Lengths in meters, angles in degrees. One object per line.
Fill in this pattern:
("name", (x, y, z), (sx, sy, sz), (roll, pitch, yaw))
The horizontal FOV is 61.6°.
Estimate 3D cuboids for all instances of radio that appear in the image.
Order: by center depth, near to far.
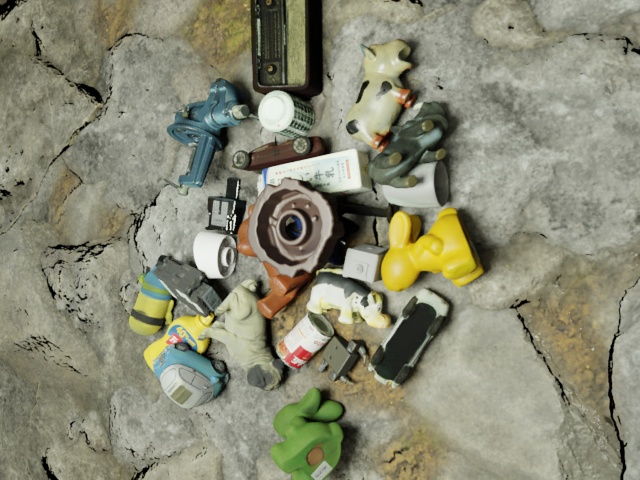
("radio", (-0.067, -0.402, 1.070), (0.131, 0.073, 0.229), (0, 91, 24))

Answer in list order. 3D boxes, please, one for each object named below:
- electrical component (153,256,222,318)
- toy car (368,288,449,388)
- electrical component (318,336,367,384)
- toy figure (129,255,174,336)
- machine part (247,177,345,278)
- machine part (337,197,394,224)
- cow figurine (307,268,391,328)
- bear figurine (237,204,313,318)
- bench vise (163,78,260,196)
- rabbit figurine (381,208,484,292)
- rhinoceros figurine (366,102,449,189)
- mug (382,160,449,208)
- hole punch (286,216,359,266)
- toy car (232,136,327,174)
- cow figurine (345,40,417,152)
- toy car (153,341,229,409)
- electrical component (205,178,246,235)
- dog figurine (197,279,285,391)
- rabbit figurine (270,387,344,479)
("electrical component", (-0.272, 0.103, 1.138), (0.134, 0.114, 0.058), (24, 65, 29))
("toy car", (0.163, 0.183, 0.993), (0.074, 0.056, 0.201), (34, 105, 13))
("electrical component", (0.046, 0.234, 1.052), (0.078, 0.045, 0.102), (37, 104, 48))
("toy figure", (-0.374, 0.127, 1.207), (0.082, 0.089, 0.180), (29, 105, 28))
("machine part", (-0.044, -0.023, 0.956), (0.180, 0.056, 0.179), (1, 92, 27))
("machine part", (0.071, -0.059, 1.016), (0.139, 0.084, 0.039), (8, 95, 14))
("cow figurine", (0.063, 0.111, 1.030), (0.168, 0.068, 0.098), (13, 91, 22))
("bear figurine", (-0.111, 0.035, 1.071), (0.196, 0.132, 0.120), (45, 135, 10))
("bench vise", (-0.236, -0.204, 1.113), (0.224, 0.128, 0.240), (8, 77, 31))
("rabbit figurine", (0.179, 0.023, 0.946), (0.173, 0.122, 0.162), (-30, 76, 22))
("rhinoceros figurine", (0.161, -0.166, 0.936), (0.190, 0.112, 0.073), (-49, 114, -17))
("mug", (0.171, -0.109, 0.973), (0.107, 0.080, 0.109), (-4, 66, 30))
("hole punch", (-0.002, -0.003, 1.032), (0.142, 0.116, 0.092), (32, 111, 20))
("toy car", (-0.083, -0.172, 1.074), (0.202, 0.089, 0.053), (-7, 89, 25))
("cow figurine", (0.109, -0.275, 0.994), (0.127, 0.085, 0.194), (32, 105, 15))
("toy car", (-0.277, 0.296, 1.135), (0.161, 0.103, 0.109), (39, 107, -20))
("electrical component", (-0.199, -0.074, 1.150), (0.075, 0.047, 0.119), (13, 98, 22))
("dog figurine", (-0.127, 0.197, 1.108), (0.191, 0.121, 0.172), (35, 108, 5))
("rabbit figurine", (-0.036, 0.363, 1.040), (0.159, 0.121, 0.170), (-52, 28, -7))
